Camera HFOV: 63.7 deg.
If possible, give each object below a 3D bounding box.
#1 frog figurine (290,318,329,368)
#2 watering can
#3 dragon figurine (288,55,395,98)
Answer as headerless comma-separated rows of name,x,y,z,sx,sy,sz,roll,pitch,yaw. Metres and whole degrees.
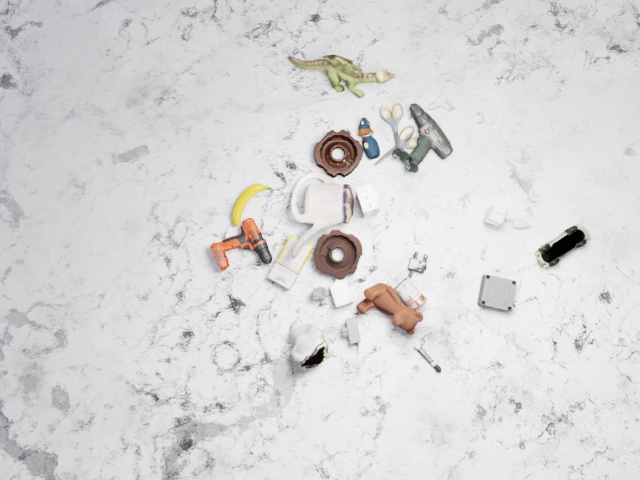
frog figurine,-0.050,0.356,1.776,0.137,0.121,0.162,-52,46,5
watering can,0.005,-0.091,1.809,0.224,0.102,0.355,1,63,6
dragon figurine,0.065,-0.620,1.839,0.410,0.242,0.122,17,89,4
